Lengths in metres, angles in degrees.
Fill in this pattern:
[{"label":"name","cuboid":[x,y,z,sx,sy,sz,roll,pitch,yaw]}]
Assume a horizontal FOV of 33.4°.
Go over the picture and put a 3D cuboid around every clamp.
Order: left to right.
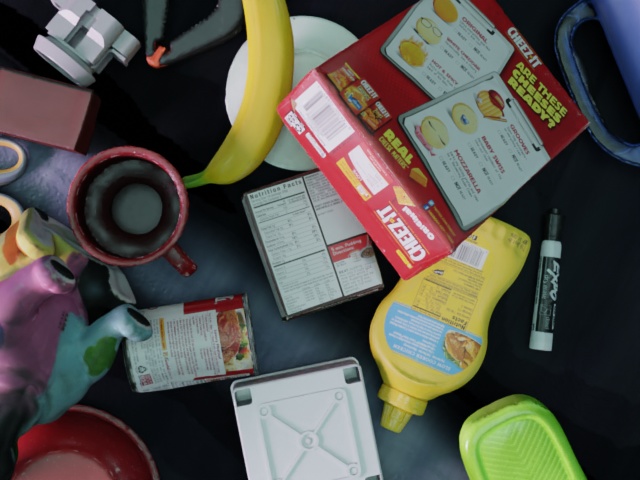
[{"label":"clamp","cuboid":[-0.092,-0.240,0.884,0.164,0.036,0.210,39,89,-7]}]

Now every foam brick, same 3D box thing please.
[{"label":"foam brick","cuboid":[-0.224,-0.104,0.869,0.078,0.053,0.051,14,88,-2]}]

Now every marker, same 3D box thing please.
[{"label":"marker","cuboid":[0.193,0.033,0.905,0.020,0.020,0.121,7,88,-3]}]

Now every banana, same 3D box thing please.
[{"label":"banana","cuboid":[-0.056,-0.127,0.865,0.069,0.037,0.198,17,95,1]}]

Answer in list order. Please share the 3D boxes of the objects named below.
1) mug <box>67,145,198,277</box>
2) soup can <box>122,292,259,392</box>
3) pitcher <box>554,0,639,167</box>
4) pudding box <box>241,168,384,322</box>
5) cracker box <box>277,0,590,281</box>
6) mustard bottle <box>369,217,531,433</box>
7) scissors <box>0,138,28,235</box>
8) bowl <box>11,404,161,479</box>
[{"label":"mug","cuboid":[-0.141,-0.016,0.856,0.117,0.081,0.093,45,87,-1]},{"label":"soup can","cuboid":[-0.104,0.083,0.863,0.102,0.068,0.068,-9,89,-3]},{"label":"pitcher","cuboid":[0.307,-0.116,0.868,0.144,0.149,0.243,-21,93,-28]},{"label":"pudding box","cuboid":[-0.006,0.001,0.881,0.090,0.039,0.113,-18,85,-7]},{"label":"cracker box","cuboid":[0.092,-0.094,0.828,0.164,0.072,0.213,52,51,-2]},{"label":"mustard bottle","cuboid":[0.095,0.067,0.878,0.096,0.058,0.191,23,87,3]},{"label":"scissors","cuboid":[-0.331,-0.022,0.879,0.201,0.016,0.096,-22,90,-3]},{"label":"bowl","cuboid":[-0.204,0.212,0.847,0.162,0.055,0.162,2,82,-12]}]
